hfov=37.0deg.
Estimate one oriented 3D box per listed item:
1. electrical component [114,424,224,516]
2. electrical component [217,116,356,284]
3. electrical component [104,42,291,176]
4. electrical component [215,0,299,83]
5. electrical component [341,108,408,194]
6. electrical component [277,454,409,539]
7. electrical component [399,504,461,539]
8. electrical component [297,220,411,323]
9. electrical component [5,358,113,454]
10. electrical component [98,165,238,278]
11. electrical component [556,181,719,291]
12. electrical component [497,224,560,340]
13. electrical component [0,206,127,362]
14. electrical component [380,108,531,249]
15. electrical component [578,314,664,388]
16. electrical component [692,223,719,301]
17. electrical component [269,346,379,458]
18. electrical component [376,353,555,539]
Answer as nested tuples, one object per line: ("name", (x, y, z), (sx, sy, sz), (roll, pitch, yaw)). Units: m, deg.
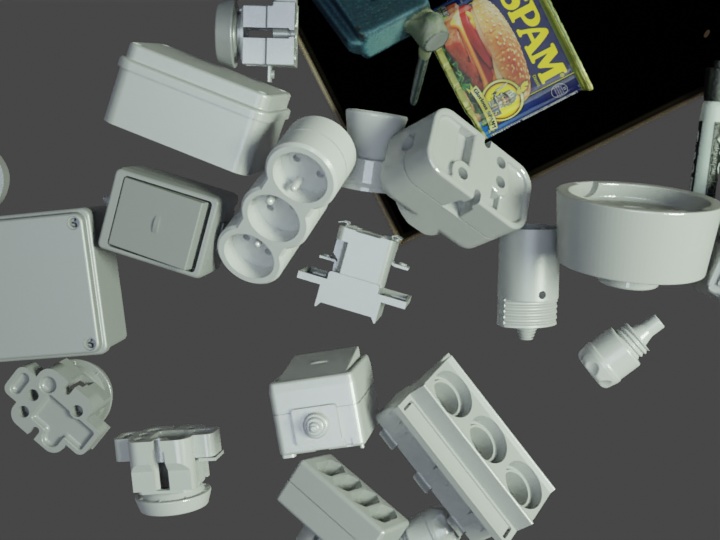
("electrical component", (-0.143, 0.151, 0.816), (0.078, 0.058, 0.057), (-5, 94, 9))
("electrical component", (-0.047, -0.056, 0.764), (0.052, 0.073, 0.138), (34, 132, -4))
("electrical component", (-0.113, -0.116, 0.764), (0.113, 0.078, 0.057), (22, 103, 5))
("electrical component", (-0.073, -0.168, 0.768), (0.055, 0.048, 0.066), (2, 98, 1))
("electrical component", (0.008, -0.085, 0.767), (0.045, 0.045, 0.055), (9, 100, 7))
("electrical component", (-0.022, 0.193, 0.796), (0.083, 0.047, 0.075), (37, 103, 23))
("electrical component", (0.043, 0.202, 0.807), (0.061, 0.035, 0.035), (-29, 93, 14))
("electrical component", (0.000, 0.000, 0.782), (0.081, 0.042, 0.063), (16, 96, 5))
("electrical component", (-0.223, 0.100, 0.820), (0.078, 0.057, 0.058), (40, 102, 2))
("electrical component", (-0.147, -0.038, 0.788), (0.096, 0.061, 0.061), (17, 100, 6))
("electrical component", (0.183, -0.020, 0.721), (0.108, 0.108, 0.060), (6, 105, 8))
("electrical component", (0.119, 0.009, 0.764), (0.043, 0.043, 0.081), (2, 98, 8))
("electrical component", (-0.241, 0.010, 0.811), (0.109, 0.056, 0.108), (-5, 97, 9))
("electrical component", (0.063, -0.059, 0.737), (0.095, 0.053, 0.059), (33, 144, -28))
("electrical component", (0.188, 0.054, 0.765), (0.061, 0.035, 0.035), (-39, 91, 9))
("electrical component", (0.276, -0.018, 0.731), (0.062, 0.061, 0.096), (24, 93, 5))
("electrical component", (-0.026, 0.094, 0.770), (0.062, 0.096, 0.061), (-9, 93, 10))
("electrical component", (0.073, 0.132, 0.774), (0.121, 0.079, 0.063), (52, 130, -1))
